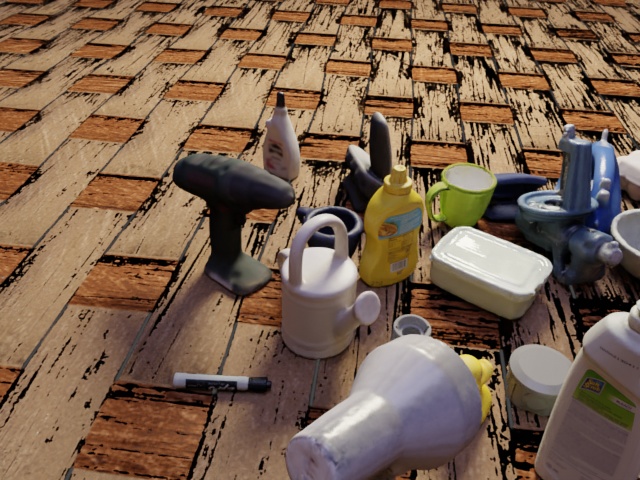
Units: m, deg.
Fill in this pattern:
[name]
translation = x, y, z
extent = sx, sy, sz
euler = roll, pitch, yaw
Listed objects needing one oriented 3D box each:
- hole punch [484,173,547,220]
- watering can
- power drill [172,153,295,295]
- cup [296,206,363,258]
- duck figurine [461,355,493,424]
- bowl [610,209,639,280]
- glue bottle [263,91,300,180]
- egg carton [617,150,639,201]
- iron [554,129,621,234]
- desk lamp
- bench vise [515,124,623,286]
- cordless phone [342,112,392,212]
[hole punch]
translation = 0.344, -0.097, 1.050
extent = 0.108, 0.091, 0.101
euler = -2, 37, -5
[watering can]
translation = 0.005, 0.055, 0.740
extent = 0.172, 0.194, 0.101
euler = 18, 39, 20
[power drill]
translation = -0.122, -0.028, 0.834
extent = 0.228, 0.208, 0.076
euler = 28, 44, 31
[cup]
translation = 0.008, 0.003, 0.894
extent = 0.117, 0.095, 0.092
euler = 27, 43, 30
[duck figurine]
translation = 0.161, 0.175, 0.676
extent = 0.105, 0.086, 0.077
euler = -16, 40, -23
[bowl]
translation = 0.540, 0.024, 0.909
extent = 0.167, 0.075, 0.167
euler = 1, 36, -1
[glue bottle]
translation = -0.076, -0.204, 1.104
extent = 0.078, 0.173, 0.037
euler = 21, 41, 24
[egg carton]
translation = 0.640, -0.117, 1.108
extent = 0.107, 0.069, 0.150
euler = -19, 41, -26
[iron]
translation = 0.479, -0.083, 0.994
extent = 0.118, 0.141, 0.258
euler = 13, 38, 14
[desk lamp]
translation = 0.040, 0.210, 0.516
extent = 0.117, 0.214, 0.204
euler = 31, 45, 34
[bench vise]
translation = 0.402, -0.055, 0.887
extent = 0.122, 0.220, 0.206
euler = -21, 42, -28
[cordless phone]
translation = 0.098, -0.157, 1.040
extent = 0.094, 0.185, 0.147
euler = -9, 38, -14
